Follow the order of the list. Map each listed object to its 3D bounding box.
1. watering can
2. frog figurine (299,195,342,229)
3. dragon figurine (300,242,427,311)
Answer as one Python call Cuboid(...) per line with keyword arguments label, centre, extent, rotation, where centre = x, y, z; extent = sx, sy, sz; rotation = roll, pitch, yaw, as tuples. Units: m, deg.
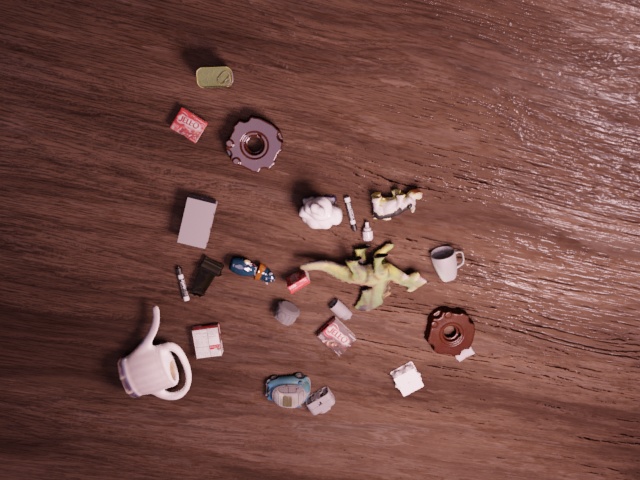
Cuboid(label="watering can", centre=(-0.562, 0.391, 1.703), extent=(0.224, 0.343, 0.105), rotation=(-18, 17, -1))
Cuboid(label="frog figurine", centre=(0.005, -0.081, 1.607), extent=(0.137, 0.121, 0.161), rotation=(16, 15, -10))
Cuboid(label="dragon figurine", centre=(0.150, 0.141, 1.716), extent=(0.410, 0.238, 0.124), rotation=(-9, 24, -2))
